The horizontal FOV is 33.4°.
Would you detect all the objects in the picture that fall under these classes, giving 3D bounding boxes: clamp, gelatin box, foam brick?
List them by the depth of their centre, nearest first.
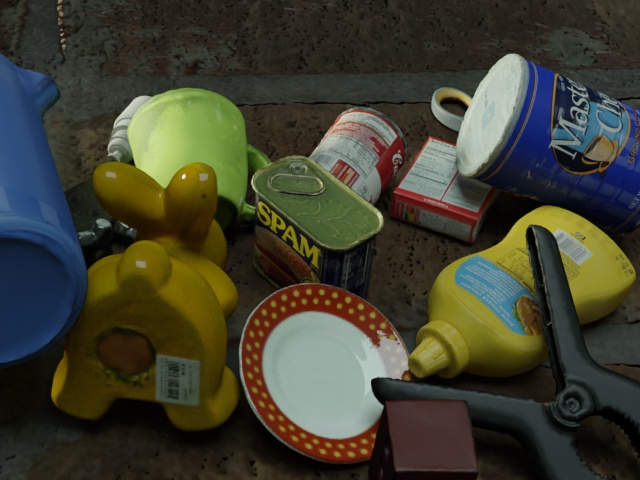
[{"bbox_3d":[0.061,0.141,0.650,0.051,0.078,0.053,3,43,-6],"label":"foam brick"},{"bbox_3d":[0.161,0.099,0.691,0.210,0.036,0.164,37,76,12],"label":"clamp"},{"bbox_3d":[0.109,-0.042,0.887,0.073,0.030,0.089,19,43,16],"label":"gelatin box"}]

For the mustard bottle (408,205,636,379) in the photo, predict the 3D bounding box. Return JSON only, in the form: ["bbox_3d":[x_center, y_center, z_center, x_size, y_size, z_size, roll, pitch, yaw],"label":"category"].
[{"bbox_3d":[0.136,0.047,0.773,0.191,0.058,0.096,-29,59,-32],"label":"mustard bottle"}]

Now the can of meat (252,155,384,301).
[{"bbox_3d":[-0.005,0.001,0.788,0.057,0.084,0.102,-29,54,-32],"label":"can of meat"}]

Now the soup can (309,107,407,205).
[{"bbox_3d":[0.020,-0.053,0.860,0.068,0.068,0.102,22,45,16],"label":"soup can"}]

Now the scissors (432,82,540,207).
[{"bbox_3d":[0.151,-0.084,0.947,0.096,0.016,0.201,3,43,-1],"label":"scissors"}]

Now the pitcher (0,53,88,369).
[{"bbox_3d":[-0.237,-0.022,0.689,0.144,0.149,0.243,18,22,-34],"label":"pitcher"}]

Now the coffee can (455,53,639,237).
[{"bbox_3d":[0.193,-0.074,0.848,0.140,0.103,0.102,21,41,-13],"label":"coffee can"}]
